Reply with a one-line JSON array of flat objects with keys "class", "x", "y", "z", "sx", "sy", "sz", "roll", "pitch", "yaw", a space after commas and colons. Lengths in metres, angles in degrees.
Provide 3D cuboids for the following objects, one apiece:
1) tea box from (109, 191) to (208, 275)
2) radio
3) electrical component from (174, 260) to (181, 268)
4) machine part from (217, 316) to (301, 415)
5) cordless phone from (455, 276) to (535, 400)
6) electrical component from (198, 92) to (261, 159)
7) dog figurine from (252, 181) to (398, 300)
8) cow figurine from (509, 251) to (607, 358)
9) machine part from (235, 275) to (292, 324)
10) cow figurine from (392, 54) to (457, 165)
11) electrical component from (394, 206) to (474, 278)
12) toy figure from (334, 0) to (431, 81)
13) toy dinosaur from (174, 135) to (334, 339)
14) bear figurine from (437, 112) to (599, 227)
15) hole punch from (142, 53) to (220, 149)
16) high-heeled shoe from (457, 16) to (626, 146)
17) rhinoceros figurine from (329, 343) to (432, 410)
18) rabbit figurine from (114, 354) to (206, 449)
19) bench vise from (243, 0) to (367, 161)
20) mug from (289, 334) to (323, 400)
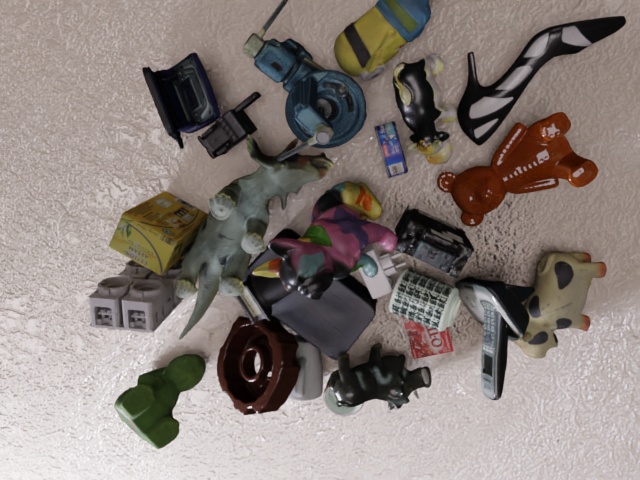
[{"class": "tea box", "x": -0.261, "y": -0.016, "z": 0.895, "sx": 0.098, "sy": 0.170, "sz": 0.068, "roll": 29, "pitch": 108, "yaw": -1}, {"class": "radio", "x": -0.018, "y": 0.093, "z": 0.949, "sx": 0.229, "sy": 0.073, "sz": 0.131, "roll": 37, "pitch": 107, "yaw": -6}, {"class": "electrical component", "x": -0.286, "y": 0.021, "z": 0.951, "sx": 0.094, "sy": 0.063, "sz": 0.021, "roll": 45, "pitch": 131, "yaw": 37}, {"class": "machine part", "x": -0.110, "y": 0.220, "z": 0.961, "sx": 0.179, "sy": 0.056, "sz": 0.179, "roll": -12, "pitch": 72, "yaw": 42}, {"class": "cordless phone", "x": 0.275, "y": 0.156, "z": 0.876, "sx": 0.089, "sy": 0.146, "sz": 0.184, "roll": 7, "pitch": 88, "yaw": -10}, {"class": "electrical component", "x": -0.135, "y": -0.187, "z": 0.877, "sx": 0.119, "sy": 0.075, "sz": 0.047, "roll": -34, "pitch": 100, "yaw": 13}, {"class": "dog figurine", "x": -0.002, "y": -0.002, "z": 0.812, "sx": 0.108, "sy": 0.219, "sz": 0.192, "roll": -53, "pitch": 53, "yaw": 44}, {"class": "cow figurine", "x": 0.379, "y": 0.111, "z": 0.896, "sx": 0.127, "sy": 0.085, "sz": 0.194, "roll": 8, "pitch": 110, "yaw": -1}, {"class": "machine part", "x": -0.079, "y": 0.082, "z": 0.896, "sx": 0.139, "sy": 0.039, "sz": 0.084, "roll": -33, "pitch": 91, "yaw": 19}, {"class": "cow figurine", "x": 0.159, "y": -0.189, "z": 0.818, "sx": 0.068, "sy": 0.098, "sz": 0.167, "roll": -8, "pitch": 107, "yaw": 37}, {"class": "electrical component", "x": 0.180, "y": 0.003, "z": 0.862, "sx": 0.115, "sy": 0.134, "sz": 0.058, "roll": 24, "pitch": 109, "yaw": 2}, {"class": "toy figure", "x": 0.100, "y": -0.319, "z": 0.802, "sx": 0.180, "sy": 0.082, "sz": 0.089, "roll": -45, "pitch": 78, "yaw": 25}, {"class": "toy dinosaur", "x": -0.145, "y": -0.017, "z": 0.896, "sx": 0.131, "sy": 0.192, "sz": 0.404, "roll": 34, "pitch": 123, "yaw": -12}, {"class": "bear figurine", "x": 0.290, "y": -0.100, "z": 0.822, "sx": 0.196, "sy": 0.132, "sz": 0.120, "roll": -31, "pitch": 100, "yaw": 9}, {"class": "hole punch", "x": -0.219, "y": -0.227, "z": 0.858, "sx": 0.092, "sy": 0.116, "sz": 0.142, "roll": -25, "pitch": 101, "yaw": -9}, {"class": "high-heeled shoe", "x": 0.327, "y": -0.234, "z": 0.800, "sx": 0.249, "sy": 0.086, "sz": 0.145, "roll": -11, "pitch": 108, "yaw": 16}, {"class": "rhinoceros figurine", "x": 0.110, "y": 0.246, "z": 0.949, "sx": 0.190, "sy": 0.112, "sz": 0.073, "roll": -3, "pitch": 131, "yaw": -26}, {"class": "rabbit figurine", "x": -0.288, "y": 0.289, "z": 1.015, "sx": 0.121, "sy": 0.170, "sz": 0.159, "roll": 53, "pitch": 147, "yaw": -8}, {"class": "bench vise", "x": -0.017, "y": -0.209, "z": 0.776, "sx": 0.129, "sy": 0.241, "sz": 0.223, "roll": -35, "pitch": 118, "yaw": 19}, {"class": "mug", "x": -0.035, "y": 0.231, "z": 0.980, "sx": 0.081, "sy": 0.109, "sz": 0.107, "roll": 4, "pitch": 95, "yaw": 9}]
